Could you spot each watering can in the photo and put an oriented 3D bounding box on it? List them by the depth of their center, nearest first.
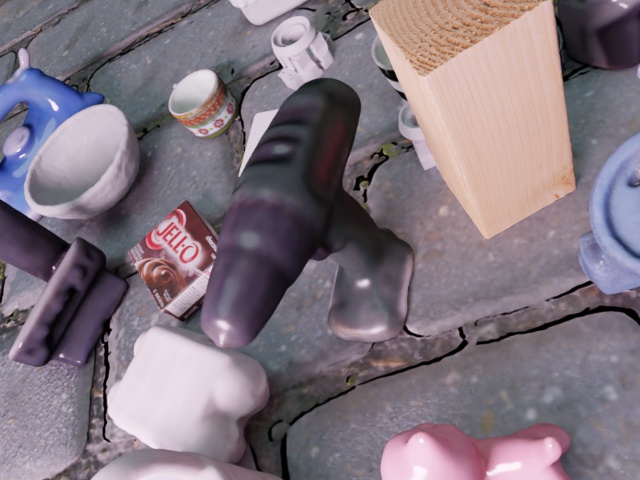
[{"bbox_3d":[-0.085,0.197,0.384,0.172,0.195,0.101,-8,59,24],"label":"watering can"}]

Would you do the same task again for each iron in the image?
[{"bbox_3d":[-0.421,-0.129,0.793,0.118,0.142,0.258,16,70,34],"label":"iron"}]

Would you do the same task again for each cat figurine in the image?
[{"bbox_3d":[0.096,0.147,0.367,0.127,0.118,0.067,-18,55,18],"label":"cat figurine"}]

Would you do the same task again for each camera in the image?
[{"bbox_3d":[0.301,-0.225,0.491,0.143,0.101,0.136,-49,52,-6],"label":"camera"}]

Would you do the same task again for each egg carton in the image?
[{"bbox_3d":[-0.119,0.139,0.517,0.149,0.070,0.107,12,68,33],"label":"egg carton"}]

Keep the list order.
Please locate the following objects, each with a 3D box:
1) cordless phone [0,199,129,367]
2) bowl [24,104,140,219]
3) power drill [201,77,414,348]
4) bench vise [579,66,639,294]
[{"bbox_3d":[-0.311,0.047,0.601,0.093,0.186,0.148,6,65,31],"label":"cordless phone"},{"bbox_3d":[-0.293,-0.090,0.744,0.167,0.075,0.167,-13,57,21],"label":"bowl"},{"bbox_3d":[0.004,0.002,0.445,0.075,0.209,0.229,-3,61,27],"label":"power drill"},{"bbox_3d":[0.255,-0.055,0.337,0.207,0.220,0.121,-31,52,9],"label":"bench vise"}]
